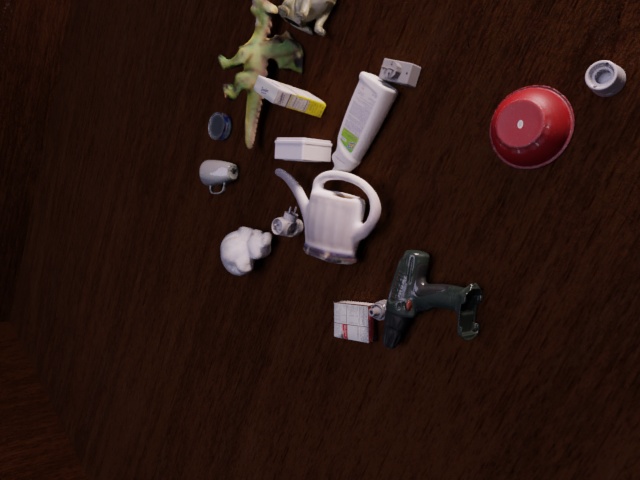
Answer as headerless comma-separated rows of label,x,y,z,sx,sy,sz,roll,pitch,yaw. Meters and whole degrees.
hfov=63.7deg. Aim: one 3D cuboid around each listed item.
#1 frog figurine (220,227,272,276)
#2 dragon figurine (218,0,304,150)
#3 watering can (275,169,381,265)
frog figurine,-0.209,0.029,1.466,0.158,0.122,0.139,-19,57,53
dragon figurine,-0.152,-0.481,1.452,0.241,0.123,0.411,-13,89,34
watering can,0.004,-0.064,1.277,0.349,0.104,0.223,16,101,41
